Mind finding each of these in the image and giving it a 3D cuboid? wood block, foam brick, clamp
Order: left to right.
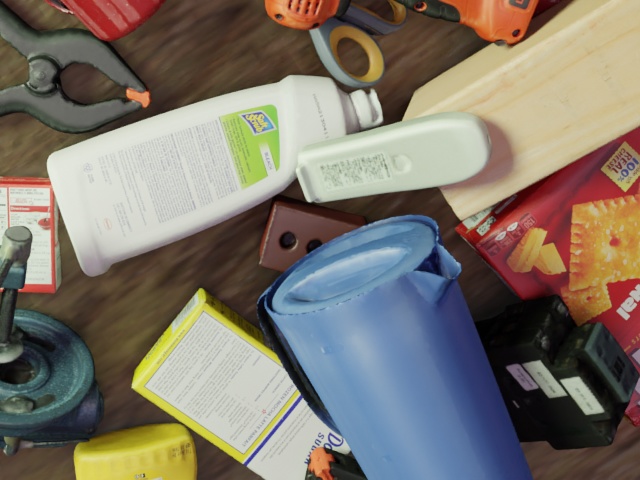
[{"bbox_3d":[-0.211,-0.135,0.800,0.171,0.039,0.120,3,108,-9],"label":"clamp"},{"bbox_3d":[-0.006,0.001,0.839,0.078,0.051,0.053,14,101,-8],"label":"foam brick"},{"bbox_3d":[0.032,0.258,0.887,0.164,0.036,0.210,-33,120,4],"label":"clamp"},{"bbox_3d":[0.171,-0.111,0.773,0.206,0.090,0.090,-29,105,25],"label":"wood block"}]

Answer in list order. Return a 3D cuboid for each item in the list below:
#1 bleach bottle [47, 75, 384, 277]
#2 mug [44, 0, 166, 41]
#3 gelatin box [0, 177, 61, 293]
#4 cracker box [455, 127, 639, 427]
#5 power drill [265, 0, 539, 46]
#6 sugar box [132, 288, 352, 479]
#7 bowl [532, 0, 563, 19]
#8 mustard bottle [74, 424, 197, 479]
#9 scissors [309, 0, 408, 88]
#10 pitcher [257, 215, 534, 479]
[{"bbox_3d":[-0.072,-0.057,0.816,0.250,0.068,0.102,-17,101,-3],"label":"bleach bottle"},{"bbox_3d":[-0.163,-0.194,0.766,0.117,0.093,0.081,-16,132,37],"label":"mug"},{"bbox_3d":[-0.240,-0.005,0.830,0.073,0.030,0.089,1,102,-3],"label":"gelatin box"},{"bbox_3d":[0.241,0.018,0.853,0.164,0.072,0.213,-42,103,6],"label":"cracker box"},{"bbox_3d":[0.068,-0.218,0.723,0.187,0.057,0.185,11,118,-14],"label":"power drill"},{"bbox_3d":[-0.054,0.128,0.867,0.176,0.048,0.093,38,97,-15],"label":"sugar box"},{"bbox_3d":[0.184,-0.231,0.802,0.162,0.055,0.162,-1,103,-4],"label":"bowl"},{"bbox_3d":[-0.143,0.252,0.879,0.096,0.058,0.191,-9,103,-17],"label":"mustard bottle"},{"bbox_3d":[-0.020,-0.167,0.772,0.201,0.016,0.096,5,82,-32],"label":"scissors"},{"bbox_3d":[0.060,0.114,0.782,0.145,0.149,0.243,-26,107,-2],"label":"pitcher"}]
